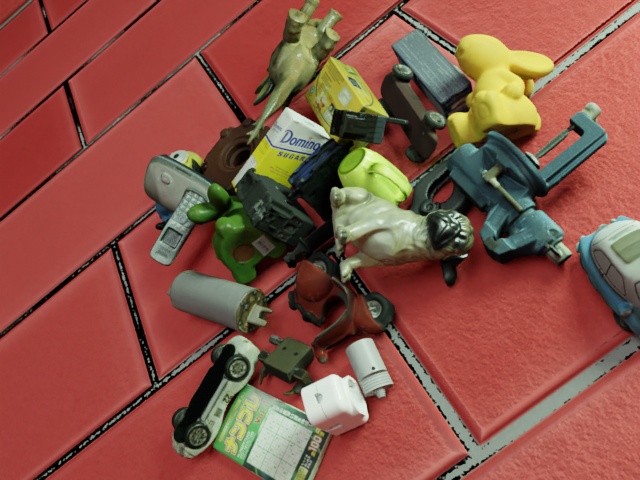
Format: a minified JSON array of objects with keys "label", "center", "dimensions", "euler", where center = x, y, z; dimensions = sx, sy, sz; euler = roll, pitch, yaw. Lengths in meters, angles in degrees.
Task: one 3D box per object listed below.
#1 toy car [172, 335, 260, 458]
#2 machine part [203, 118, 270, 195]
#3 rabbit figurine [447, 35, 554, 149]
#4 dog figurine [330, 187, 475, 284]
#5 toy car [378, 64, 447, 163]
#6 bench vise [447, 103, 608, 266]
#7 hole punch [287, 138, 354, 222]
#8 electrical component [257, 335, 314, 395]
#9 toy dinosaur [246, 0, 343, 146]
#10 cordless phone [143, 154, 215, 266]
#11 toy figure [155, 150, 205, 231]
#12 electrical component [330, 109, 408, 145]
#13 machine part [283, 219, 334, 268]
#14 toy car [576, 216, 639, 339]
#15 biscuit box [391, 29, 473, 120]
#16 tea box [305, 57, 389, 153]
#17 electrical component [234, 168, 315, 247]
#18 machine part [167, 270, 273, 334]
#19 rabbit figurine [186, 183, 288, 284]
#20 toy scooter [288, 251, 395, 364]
[{"label":"toy car","center":[-0.168,0.246,0.851],"dimensions":[0.074,0.056,0.201],"euler":[13,69,55]},{"label":"machine part","center":[-0.157,-0.163,1.094],"dimensions":[0.179,0.056,0.179],"euler":[-14,58,23]},{"label":"rabbit figurine","center":[0.274,-0.242,0.828],"dimensions":[0.162,0.122,0.173],"euler":[-15,77,-7]},{"label":"dog figurine","center":[0.115,-0.026,0.796],"dimensions":[0.191,0.121,0.172],"euler":[-8,51,-2]},{"label":"toy car","center":[0.159,-0.218,0.928],"dimensions":[0.089,0.053,0.202],"euler":[-63,38,41]},{"label":"bench vise","center":[0.304,-0.087,0.744],"dimensions":[0.240,0.128,0.224],"euler":[-41,53,8]},{"label":"hole punch","center":[0.007,-0.110,0.935],"dimensions":[0.142,0.115,0.092],"euler":[-41,43,2]},{"label":"electrical component","center":[-0.052,0.194,0.830],"dimensions":[0.102,0.045,0.078],"euler":[11,40,32]},{"label":"toy dinosaur","center":[-0.051,-0.342,1.049],"dimensions":[0.198,0.105,0.471],"euler":[-53,11,37]},{"label":"cordless phone","center":[-0.290,-0.054,1.022],"dimensions":[0.147,0.088,0.184],"euler":[29,80,2]},{"label":"toy figure","center":[-0.294,-0.102,1.123],"dimensions":[0.082,0.089,0.180],"euler":[-1,70,12]},{"label":"electrical component","center":[0.081,-0.186,0.890],"dimensions":[0.075,0.119,0.047],"euler":[-132,51,-68]},{"label":"machine part","center":[-0.002,-0.003,0.895],"dimensions":[0.139,0.084,0.039],"euler":[-38,74,-5]},{"label":"toy car","center":[0.381,0.030,0.637],"dimensions":[0.109,0.102,0.162],"euler":[-30,54,11]},{"label":"biscuit box","center":[0.202,-0.299,0.964],"dimensions":[0.063,0.059,0.203],"euler":[-32,52,10]},{"label":"tea box","center":[0.046,-0.250,1.000],"dimensions":[0.098,0.068,0.170],"euler":[-50,45,30]},{"label":"electrical component","center":[-0.072,-0.052,0.926],"dimensions":[0.058,0.134,0.115],"euler":[-46,48,17]},{"label":"machine part","center":[-0.178,0.104,0.933],"dimensions":[0.244,0.079,0.079],"euler":[11,69,36]},{"label":"rabbit figurine","center":[-0.161,-0.024,0.970],"dimensions":[0.121,0.159,0.170],"euler":[-47,34,11]},{"label":"toy scooter","center":[0.012,0.108,0.824],"dimensions":[0.184,0.075,0.135],"euler":[36,85,35]}]
